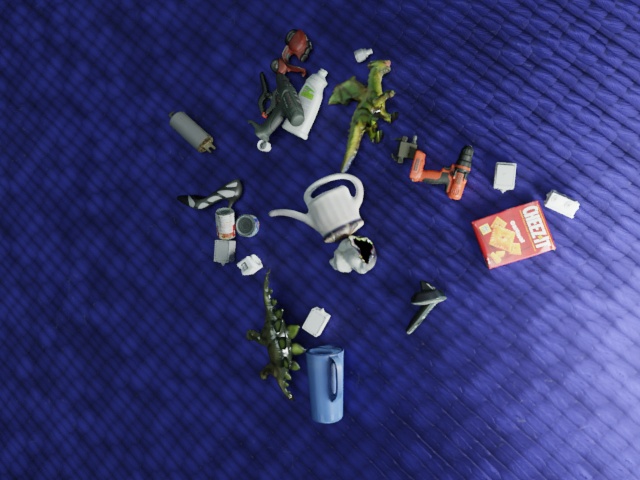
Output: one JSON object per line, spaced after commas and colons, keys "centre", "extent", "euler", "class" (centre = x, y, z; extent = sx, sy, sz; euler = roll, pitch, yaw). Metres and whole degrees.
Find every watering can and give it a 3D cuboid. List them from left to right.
{"centre": [0.005, -0.091, 1.803], "extent": [0.346, 0.104, 0.226], "euler": [-27, 80, 11], "class": "watering can"}

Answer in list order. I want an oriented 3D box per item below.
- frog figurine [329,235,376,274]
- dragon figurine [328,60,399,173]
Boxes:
{"centre": [0.115, 0.062, 1.784], "extent": [0.138, 0.125, 0.156], "euler": [46, 137, 4], "class": "frog figurine"}
{"centre": [0.129, -0.458, 1.807], "extent": [0.246, 0.121, 0.408], "euler": [43, 98, 31], "class": "dragon figurine"}
